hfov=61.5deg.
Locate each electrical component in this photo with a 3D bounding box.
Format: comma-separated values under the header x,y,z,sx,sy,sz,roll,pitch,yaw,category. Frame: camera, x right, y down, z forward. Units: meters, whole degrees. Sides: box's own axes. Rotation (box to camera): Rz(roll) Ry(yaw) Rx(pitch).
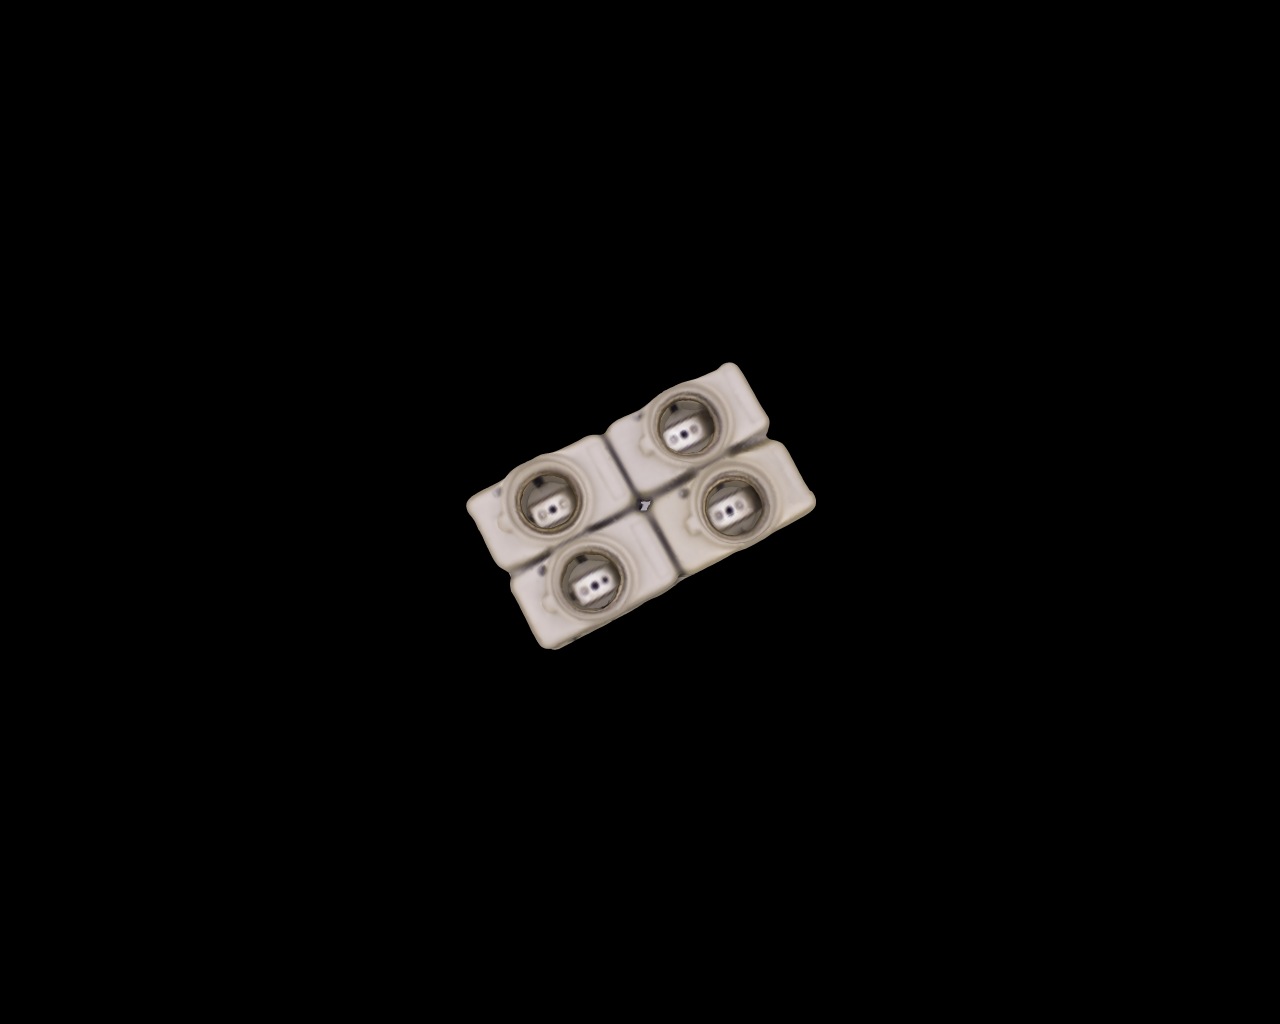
x,y,z,sx,sy,sz,roll,pitch,yaw,category
0.001,-0.003,0.650,0.186,0.105,0.060,-28,-7,-4,electrical component
